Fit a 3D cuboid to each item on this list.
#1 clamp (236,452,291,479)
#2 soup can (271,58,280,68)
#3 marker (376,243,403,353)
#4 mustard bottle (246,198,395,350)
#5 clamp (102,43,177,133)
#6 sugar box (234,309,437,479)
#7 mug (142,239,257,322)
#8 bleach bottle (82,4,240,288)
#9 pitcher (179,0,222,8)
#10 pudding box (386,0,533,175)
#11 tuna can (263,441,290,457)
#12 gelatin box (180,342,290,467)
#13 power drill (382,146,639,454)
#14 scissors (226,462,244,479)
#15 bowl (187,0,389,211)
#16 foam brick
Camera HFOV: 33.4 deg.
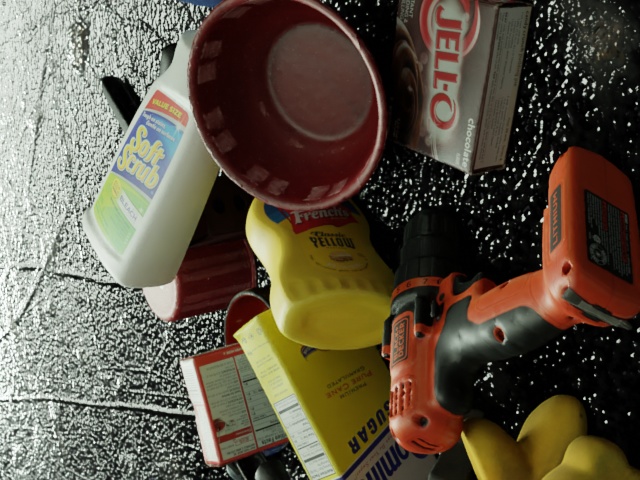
[{"bbox_3d":[-0.020,0.244,0.878,0.171,0.039,0.120,66,172,-9],"label":"clamp"},{"bbox_3d":[-0.031,-0.118,0.850,0.068,0.068,0.102,62,143,23],"label":"soup can"},{"bbox_3d":[0.053,0.048,0.824,0.020,0.020,0.121,51,138,34],"label":"marker"},{"bbox_3d":[-0.005,0.001,0.816,0.192,0.096,0.058,-114,31,-49],"label":"mustard bottle"},{"bbox_3d":[-0.170,-0.087,1.089,0.165,0.036,0.210,5,104,55],"label":"clamp"},{"bbox_3d":[0.016,0.126,0.812,0.048,0.093,0.176,-39,78,48],"label":"sugar box"},{"bbox_3d":[-0.123,0.037,1.019,0.093,0.081,0.117,62,143,22],"label":"mug"},{"bbox_3d":[-0.119,-0.081,0.866,0.103,0.067,0.251,54,132,34],"label":"bleach bottle"},{"bbox_3d":[-0.059,-0.302,0.797,0.145,0.149,0.243,-119,38,-48],"label":"pitcher"},{"bbox_3d":[0.088,-0.110,0.704,0.090,0.039,0.113,31,125,47],"label":"pudding box"},{"bbox_3d":[-0.057,0.150,0.956,0.086,0.085,0.034,60,144,24],"label":"tuna can"},{"bbox_3d":[-0.065,0.129,0.857,0.030,0.073,0.089,-17,88,58],"label":"gelatin box"},{"bbox_3d":[0.110,0.023,0.662,0.188,0.057,0.184,-42,33,44],"label":"power drill"},{"bbox_3d":[-0.065,0.227,0.975,0.096,0.016,0.202,56,173,6],"label":"scissors"},{"bbox_3d":[-0.014,-0.104,0.755,0.162,0.055,0.162,15,121,26],"label":"bowl"},{"bbox_3d":[-0.083,-0.027,0.946,0.051,0.078,0.053,-23,81,52],"label":"foam brick"}]
